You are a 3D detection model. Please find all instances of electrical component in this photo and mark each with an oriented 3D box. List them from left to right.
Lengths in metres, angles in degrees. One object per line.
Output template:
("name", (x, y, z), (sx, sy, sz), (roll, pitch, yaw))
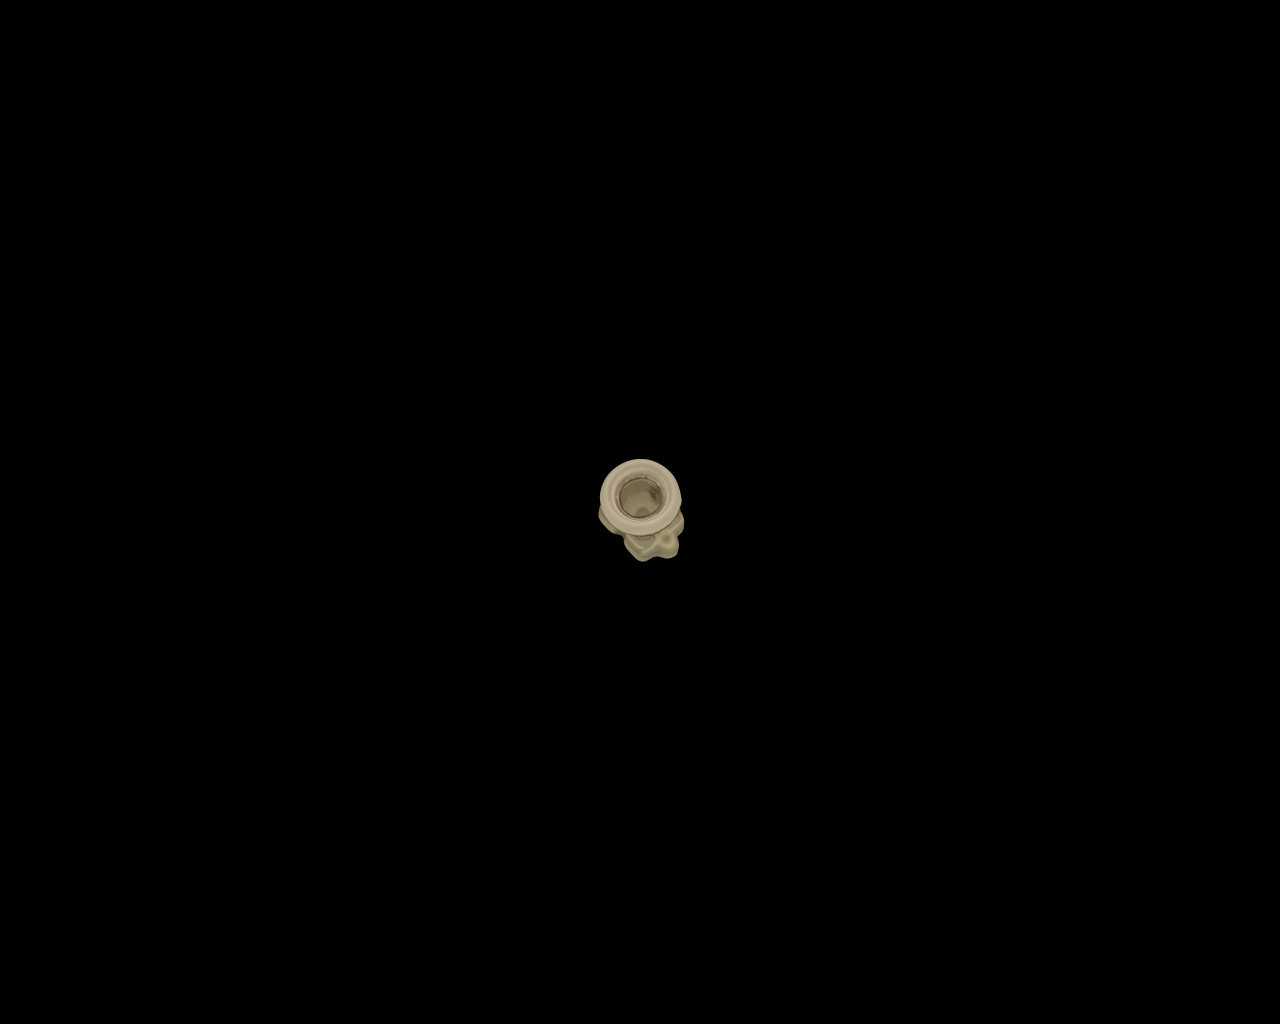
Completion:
("electrical component", (0.001, -0.003, 0.650), (0.048, 0.066, 0.055), (-41, -15, -14))
